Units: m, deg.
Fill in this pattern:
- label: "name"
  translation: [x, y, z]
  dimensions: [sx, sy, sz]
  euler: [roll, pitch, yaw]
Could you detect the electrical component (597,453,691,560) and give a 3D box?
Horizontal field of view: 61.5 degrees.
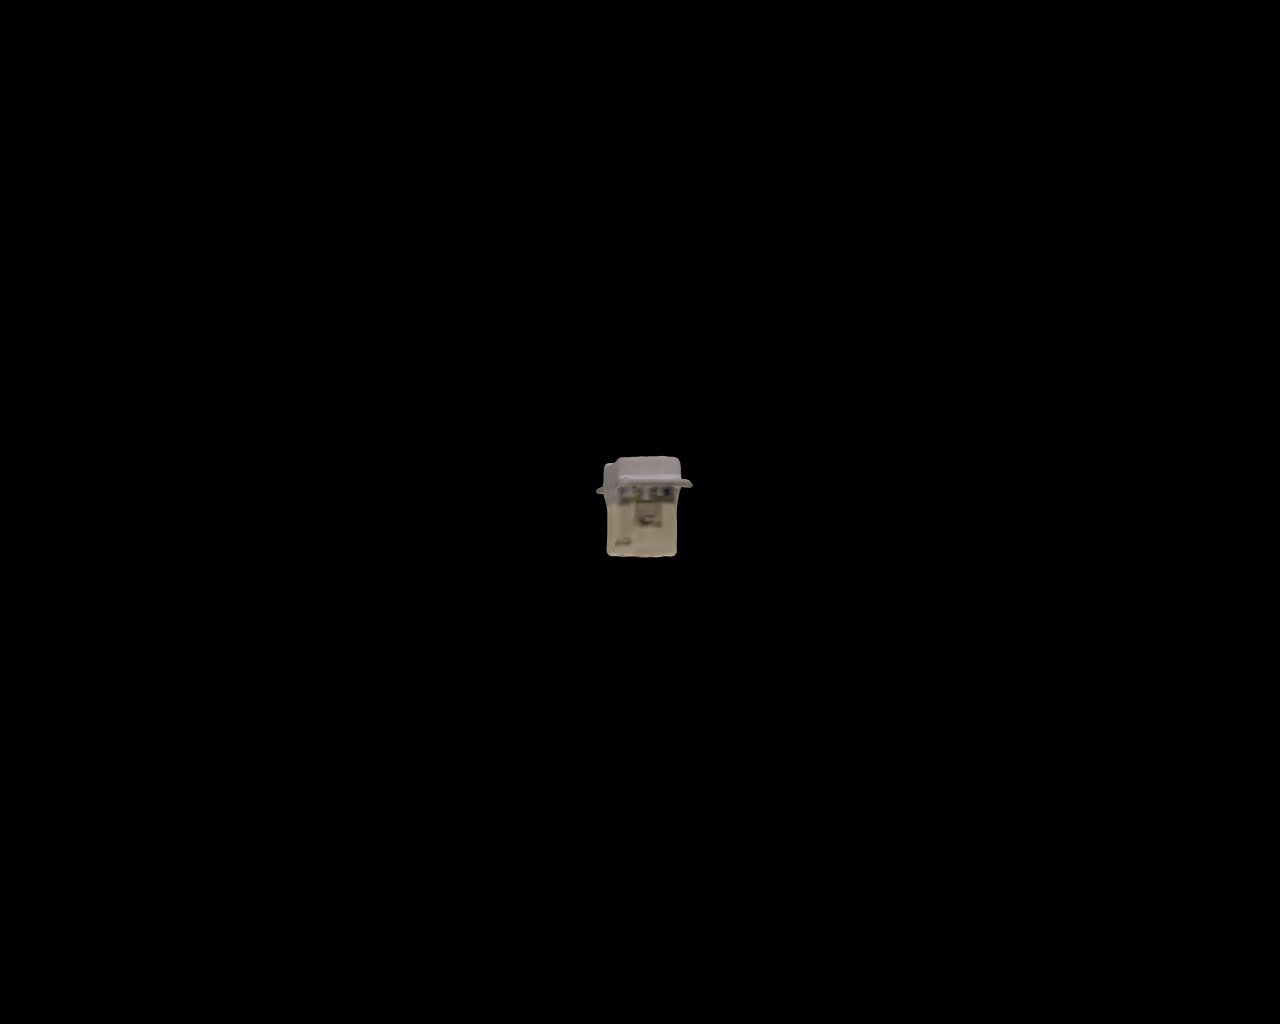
- label: "electrical component"
  translation: [0.001, -0.003, 0.650]
  dimensions: [0.042, 0.063, 0.081]
  euler: [0, -2, -11]
